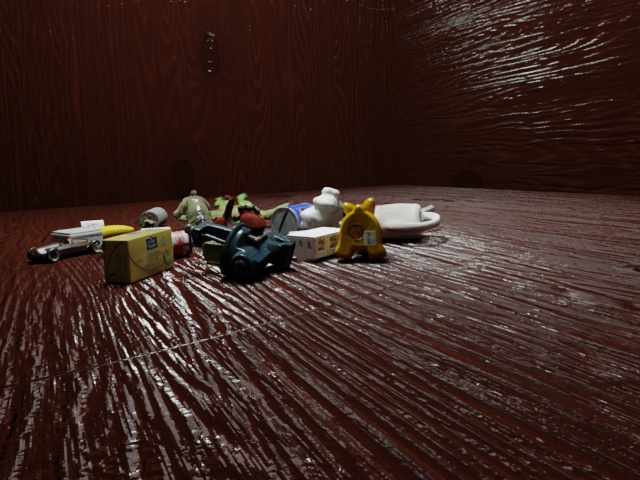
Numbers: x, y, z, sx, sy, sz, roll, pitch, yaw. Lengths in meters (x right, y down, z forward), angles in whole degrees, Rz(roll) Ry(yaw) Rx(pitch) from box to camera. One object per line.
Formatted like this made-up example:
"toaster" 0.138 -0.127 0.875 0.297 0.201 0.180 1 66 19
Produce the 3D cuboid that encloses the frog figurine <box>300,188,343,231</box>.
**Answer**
"frog figurine" 0.005 -0.078 1.552 0.137 0.159 0.123 -5 6 -15

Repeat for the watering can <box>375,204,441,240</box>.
"watering can" 0.251 -0.063 1.564 0.224 0.103 0.351 -1 11 13

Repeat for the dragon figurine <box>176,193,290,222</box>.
"dragon figurine" -0.312 -0.081 1.880 0.412 0.120 0.245 -13 19 -14
